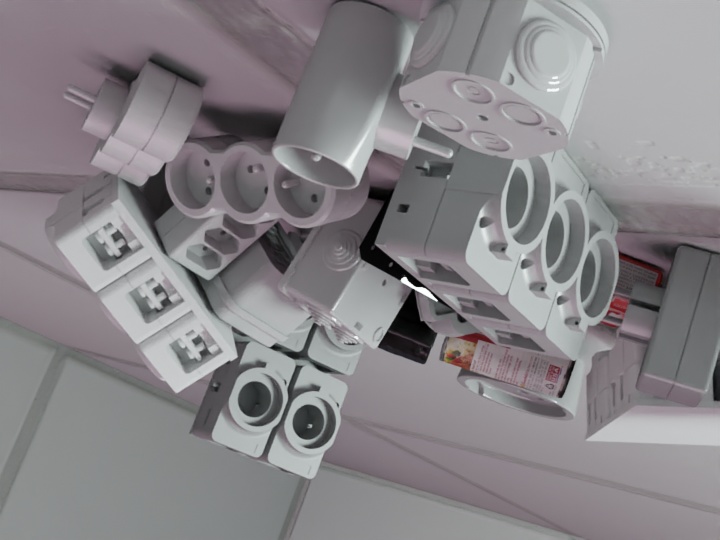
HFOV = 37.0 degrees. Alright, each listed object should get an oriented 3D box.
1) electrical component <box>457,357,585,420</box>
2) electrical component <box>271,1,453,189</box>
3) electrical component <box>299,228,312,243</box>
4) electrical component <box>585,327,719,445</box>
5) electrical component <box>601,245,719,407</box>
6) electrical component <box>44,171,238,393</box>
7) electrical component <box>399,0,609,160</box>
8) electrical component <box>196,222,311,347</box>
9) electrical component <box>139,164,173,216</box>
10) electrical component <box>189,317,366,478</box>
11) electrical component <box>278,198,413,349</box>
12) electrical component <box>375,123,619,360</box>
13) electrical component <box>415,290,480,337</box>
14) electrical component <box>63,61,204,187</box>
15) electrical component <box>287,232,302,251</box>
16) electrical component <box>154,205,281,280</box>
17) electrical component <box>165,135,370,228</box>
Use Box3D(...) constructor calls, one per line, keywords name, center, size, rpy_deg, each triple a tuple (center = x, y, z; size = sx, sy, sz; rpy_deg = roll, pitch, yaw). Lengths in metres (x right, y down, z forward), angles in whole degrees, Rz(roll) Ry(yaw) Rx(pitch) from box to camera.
Box3D(name="electrical component", center=(0.147, 0.086, 0.954), size=(0.108, 0.060, 0.108), rpy_deg=(19, 166, 5))
Box3D(name="electrical component", center=(0.009, -0.075, 0.503), size=(0.079, 0.077, 0.043), rpy_deg=(20, 166, 3))
Box3D(name="electrical component", center=(-0.026, -0.018, 0.801), size=(0.048, 0.062, 0.048), rpy_deg=(19, 166, 5))
Box3D(name="electrical component", center=(0.229, 0.082, 0.766), size=(0.105, 0.060, 0.186), rpy_deg=(2, 164, 2))
Box3D(name="electrical component", center=(0.178, 0.029, 0.646), size=(0.076, 0.083, 0.047), rpy_deg=(17, 166, 14))
Box3D(name="electrical component", center=(-0.161, 0.007, 0.797), size=(0.150, 0.062, 0.089), rpy_deg=(57, -178, -26))
Box3D(name="electrical component", center=(0.059, -0.085, 0.450), size=(0.080, 0.051, 0.080), rpy_deg=(19, 166, 5))
Box3D(name="electrical component", center=(-0.087, -0.004, 0.833), size=(0.078, 0.057, 0.113), rpy_deg=(38, -165, -50))
Box3D(name="electrical component", center=(-0.159, -0.035, 0.879), size=(0.076, 0.083, 0.047), rpy_deg=(28, 164, -28))
Box3D(name="electrical component", center=(-0.061, 0.078, 0.955), size=(0.105, 0.186, 0.060), rpy_deg=(27, 165, -24))
Box3D(name="electrical component", center=(0.000, 0.000, 0.761), size=(0.048, 0.099, 0.100), rpy_deg=(27, 171, 30))
Box3D(name="electrical component", center=(0.084, -0.019, 0.584), size=(0.062, 0.089, 0.150), rpy_deg=(10, 163, 37))
Box3D(name="electrical component", center=(0.076, 0.020, 0.800), size=(0.078, 0.058, 0.057), rpy_deg=(-10, 178, -19))
Box3D(name="electrical component", center=(-0.156, -0.099, 0.695), size=(0.074, 0.052, 0.138), rpy_deg=(25, 165, -19))
Box3D(name="electrical component", center=(-0.022, 0.005, 0.892), size=(0.089, 0.055, 0.050), rpy_deg=(18, 166, 11))
Box3D(name="electrical component", center=(-0.107, -0.051, 0.785), size=(0.047, 0.083, 0.075), rpy_deg=(37, -164, -50))
Box3D(name="electrical component", center=(-0.052, -0.061, 0.699), size=(0.138, 0.052, 0.074), rpy_deg=(6, -166, 34))
